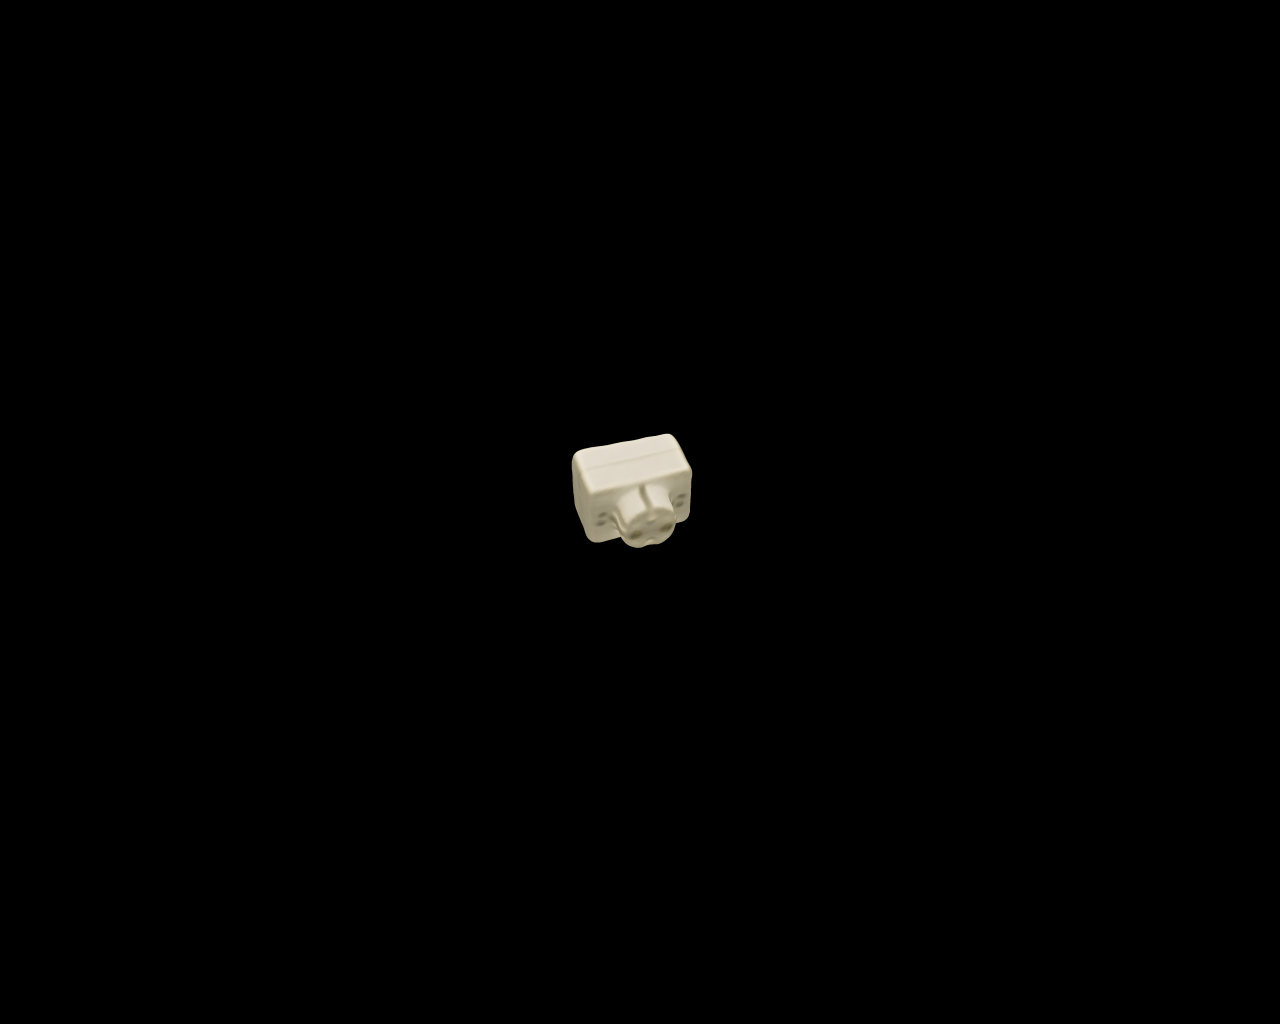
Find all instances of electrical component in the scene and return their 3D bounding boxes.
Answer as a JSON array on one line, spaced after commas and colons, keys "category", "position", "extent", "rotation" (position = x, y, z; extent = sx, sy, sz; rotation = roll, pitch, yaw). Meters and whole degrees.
[{"category": "electrical component", "position": [0.001, -0.003, 0.650], "extent": [0.066, 0.047, 0.077], "rotation": [-13, 47, -12]}]
